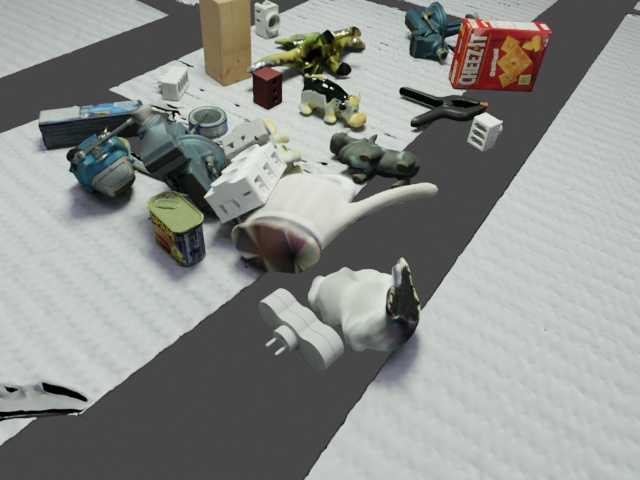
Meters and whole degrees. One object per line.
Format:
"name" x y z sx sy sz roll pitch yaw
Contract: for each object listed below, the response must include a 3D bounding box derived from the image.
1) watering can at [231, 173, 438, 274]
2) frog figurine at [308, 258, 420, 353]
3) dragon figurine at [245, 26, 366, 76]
"watering can" 0.003 -0.043 0.849 0.347 0.102 0.229 3 39 26
"frog figurine" 0.059 0.100 0.750 0.158 0.121 0.141 -17 44 31
"dragon figurine" -0.042 -0.510 1.388 0.412 0.120 0.246 -15 30 -22
